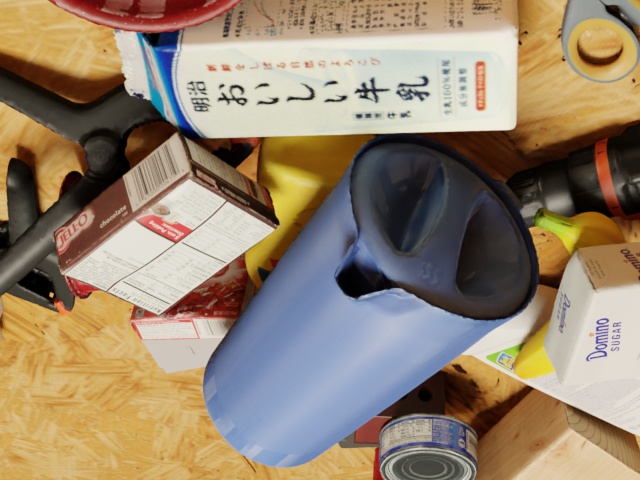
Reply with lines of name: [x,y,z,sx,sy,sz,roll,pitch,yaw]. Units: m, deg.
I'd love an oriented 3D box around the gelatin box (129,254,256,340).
gelatin box: [-0.096,0.039,0.823,0.089,0.073,0.030,-2,139,12]

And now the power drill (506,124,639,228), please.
power drill: [0.236,-0.003,0.736,0.185,0.057,0.187,-13,138,27]

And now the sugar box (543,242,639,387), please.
sugar box: [0.239,0.041,0.681,0.176,0.048,0.093,-3,134,-9]

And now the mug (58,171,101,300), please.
mug: [-0.132,-0.002,0.773,0.081,0.093,0.117,-4,158,5]

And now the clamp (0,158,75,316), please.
clamp: [-0.231,-0.001,0.821,0.120,0.039,0.171,-12,142,30]

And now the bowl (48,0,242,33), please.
bowl: [-0.096,-0.189,0.550,0.162,0.055,0.162,4,135,4]

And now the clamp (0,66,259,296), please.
clamp: [-0.145,-0.044,0.701,0.210,0.164,0.036,-1,-175,-2]

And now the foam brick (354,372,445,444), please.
foam brick: [0.071,0.149,0.950,0.078,0.053,0.051,3,141,3]

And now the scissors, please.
scissors: [0.134,-0.150,0.603,0.201,0.016,0.096,23,138,-20]

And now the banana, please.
banana: [0.174,0.038,0.732,0.070,0.037,0.198,6,142,10]

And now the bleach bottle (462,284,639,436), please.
bleach bottle: [0.190,0.078,0.839,0.250,0.068,0.103,24,138,-17]

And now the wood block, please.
wood block: [0.175,0.224,0.938,0.090,0.090,0.206,34,114,-13]

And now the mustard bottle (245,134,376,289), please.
mustard bottle: [-0.005,0.001,0.775,0.096,0.058,0.192,3,142,-8]

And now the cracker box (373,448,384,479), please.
cracker box: [0.159,0.283,1.086,0.214,0.072,0.164,3,140,4]

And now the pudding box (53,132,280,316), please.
pudding box: [-0.096,-0.006,0.671,0.114,0.039,0.089,-34,143,21]

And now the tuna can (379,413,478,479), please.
tuna can: [0.093,0.185,0.921,0.086,0.033,0.086,3,141,3]

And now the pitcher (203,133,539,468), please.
pitcher: [0.026,0.050,0.702,0.149,0.145,0.243,19,138,-22]
